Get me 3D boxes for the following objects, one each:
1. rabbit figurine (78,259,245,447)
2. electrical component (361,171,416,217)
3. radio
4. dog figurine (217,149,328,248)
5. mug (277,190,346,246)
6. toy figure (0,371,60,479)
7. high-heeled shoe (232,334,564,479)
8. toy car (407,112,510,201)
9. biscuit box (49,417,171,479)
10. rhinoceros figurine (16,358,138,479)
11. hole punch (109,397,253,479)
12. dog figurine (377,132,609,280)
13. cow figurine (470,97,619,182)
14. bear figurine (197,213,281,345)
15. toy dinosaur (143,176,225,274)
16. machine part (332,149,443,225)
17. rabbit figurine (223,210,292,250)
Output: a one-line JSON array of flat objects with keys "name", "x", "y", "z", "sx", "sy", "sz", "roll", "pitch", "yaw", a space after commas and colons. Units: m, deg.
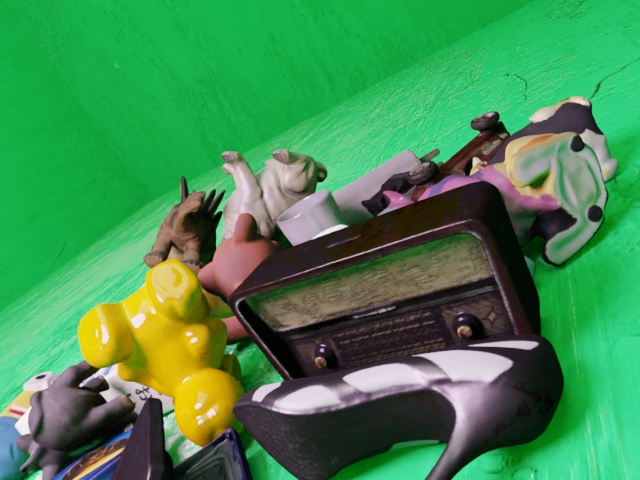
[{"name": "rabbit figurine", "x": -0.132, "y": 0.131, "z": 0.525, "sx": 0.122, "sy": 0.173, "sz": 0.162, "roll": -35, "pitch": -27, "yaw": -17}, {"name": "electrical component", "x": 0.120, "y": -0.053, "z": 0.725, "sx": 0.119, "sy": 0.074, "sz": 0.048, "roll": -36, "pitch": 17, "yaw": -25}, {"name": "radio", "x": 0.051, "y": 0.053, "z": 0.436, "sx": 0.230, "sy": 0.131, "sz": 0.073, "roll": -19, "pitch": 20, "yaw": 33}, {"name": "dog figurine", "x": -0.070, "y": -0.026, "z": 0.787, "sx": 0.172, "sy": 0.190, "sz": 0.121, "roll": -4, "pitch": -5, "yaw": 1}, {"name": "mug", "x": -0.001, "y": -0.002, "z": 0.724, "sx": 0.081, "sy": 0.107, "sz": 0.110, "roll": -33, "pitch": 13, "yaw": -13}, {"name": "toy figure", "x": -0.390, "y": 0.251, "z": 0.703, "sx": 0.089, "sy": 0.082, "sz": 0.180, "roll": -54, "pitch": 8, "yaw": 37}, {"name": "high-heeled shoe", "x": 0.041, "y": 0.108, "z": 0.394, "sx": 0.145, "sy": 0.086, "sz": 0.249, "roll": -39, "pitch": 23, "yaw": -34}, {"name": "toy car", "x": 0.190, "y": -0.089, "z": 0.681, "sx": 0.202, "sy": 0.089, "sz": 0.053, "roll": -38, "pitch": 18, "yaw": -26}, {"name": "biscuit box", "x": -0.230, "y": 0.250, "z": 0.474, "sx": 0.203, "sy": 0.059, "sz": 0.063, "roll": -36, "pitch": 18, "yaw": -15}, {"name": "rhinoceros figurine", "x": -0.247, "y": 0.194, "z": 0.544, "sx": 0.112, "sy": 0.073, "sz": 0.190, "roll": -42, "pitch": -11, "yaw": -37}, {"name": "hole punch", "x": -0.110, "y": 0.199, "z": 0.401, "sx": 0.115, "sy": 0.092, "sz": 0.142, "roll": -61, "pitch": 26, "yaw": 7}, {"name": "dog figurine", "x": 0.148, "y": -0.027, "z": 0.552, "sx": 0.191, "sy": 0.108, "sz": 0.219, "roll": -36, "pitch": 15, "yaw": -13}, {"name": "cow figurine", "x": 0.224, "y": -0.082, "z": 0.590, "sx": 0.167, "sy": 0.098, "sz": 0.068, "roll": -26, "pitch": 23, "yaw": 14}, {"name": "bear figurine", "x": -0.088, "y": 0.051, "z": 0.600, "sx": 0.132, "sy": 0.120, "sz": 0.195, "roll": -10, "pitch": -15, "yaw": 14}, {"name": "toy dinosaur", "x": -0.227, "y": 0.014, "z": 0.935, "sx": 0.471, "sy": 0.105, "sz": 0.198, "roll": 128, "pitch": 159, "yaw": -61}, {"name": "machine part", "x": 0.079, "y": -0.061, "z": 0.805, "sx": 0.243, "sy": 0.079, "sz": 0.079, "roll": -32, "pitch": 17, "yaw": -1}, {"name": "rabbit figurine", "x": -0.085, "y": 0.004, "z": 0.893, "sx": 0.159, "sy": 0.121, "sz": 0.170, "roll": -12, "pitch": 42, "yaw": 29}]
